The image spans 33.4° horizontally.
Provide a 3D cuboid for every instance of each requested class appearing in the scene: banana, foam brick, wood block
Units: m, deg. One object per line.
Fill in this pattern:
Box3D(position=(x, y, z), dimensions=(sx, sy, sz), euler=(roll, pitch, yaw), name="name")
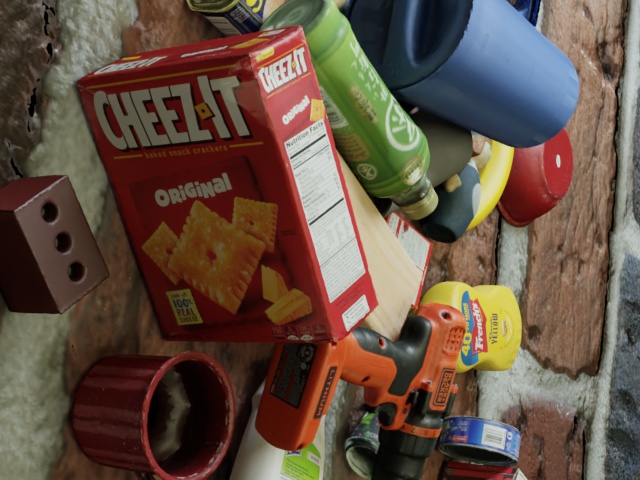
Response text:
Box3D(position=(0.188, -0.090, 1.218), dimensions=(0.069, 0.037, 0.197), euler=(18, 69, -19), name="banana")
Box3D(position=(-0.184, 0.002, 0.698), dimensions=(0.052, 0.051, 0.078), euler=(-44, 123, -45), name="foam brick")
Box3D(position=(-0.006, 0.001, 0.905), dimensions=(0.206, 0.091, 0.090), euler=(53, 50, -38), name="wood block")

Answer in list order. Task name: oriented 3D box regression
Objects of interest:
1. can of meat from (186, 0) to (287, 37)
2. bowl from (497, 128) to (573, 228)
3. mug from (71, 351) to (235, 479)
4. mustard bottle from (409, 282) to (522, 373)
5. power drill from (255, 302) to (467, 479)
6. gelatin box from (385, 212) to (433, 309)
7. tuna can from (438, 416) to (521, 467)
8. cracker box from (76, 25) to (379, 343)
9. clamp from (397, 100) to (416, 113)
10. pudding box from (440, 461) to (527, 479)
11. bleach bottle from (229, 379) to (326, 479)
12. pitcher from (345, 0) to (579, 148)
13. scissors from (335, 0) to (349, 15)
Box3D(position=(-0.051, -0.208, 0.873), dimensions=(0.083, 0.058, 0.102), euler=(38, 69, -50), name="can of meat")
Box3D(position=(0.266, -0.096, 1.305), dimensions=(0.161, 0.055, 0.162), euler=(1, 88, -54), name="bowl")
Box3D(position=(-0.118, 0.134, 0.758), dimensions=(0.093, 0.082, 0.117), euler=(-33, 115, -49), name="mug")
Box3D(position=(0.148, 0.093, 1.138), dimensions=(0.191, 0.058, 0.096), euler=(7, 84, -53), name="mustard bottle")
Box3D(position=(0.035, 0.134, 0.871), dimensions=(0.187, 0.057, 0.184), euler=(12, 94, -47), name="power drill")
Box3D(position=(0.072, 0.019, 1.061), dimensions=(0.089, 0.030, 0.073), euler=(37, 62, -46), name="gelatin box")
Box3D(position=(0.171, 0.216, 1.142), dimensions=(0.086, 0.086, 0.033), euler=(36, 59, -47), name="tuna can")
Box3D(position=(-0.066, -0.031, 0.764), dimensions=(0.072, 0.164, 0.213), euler=(-40, 121, -48), name="cracker box")
Box3D(position=(0.052, -0.159, 1.033), dimensions=(0.209, 0.036, 0.164), euler=(4, 86, -50), name="clamp")
Box3D(position=(0.192, 0.285, 1.164), dimensions=(0.113, 0.090, 0.039), euler=(50, 51, -41), name="pudding box")
Box3D(position=(-0.034, 0.209, 0.887), dimensions=(0.102, 0.068, 0.250), euler=(45, 51, -49), name="bleach bottle")
Box3D(position=(0.147, -0.175, 0.986), dimensions=(0.242, 0.149, 0.145), euler=(18, 60, -50), name="pitcher")
Box3D(position=(0.039, -0.200, 0.980), dimensions=(0.201, 0.016, 0.096), euler=(-1, 89, -47), name="scissors")
